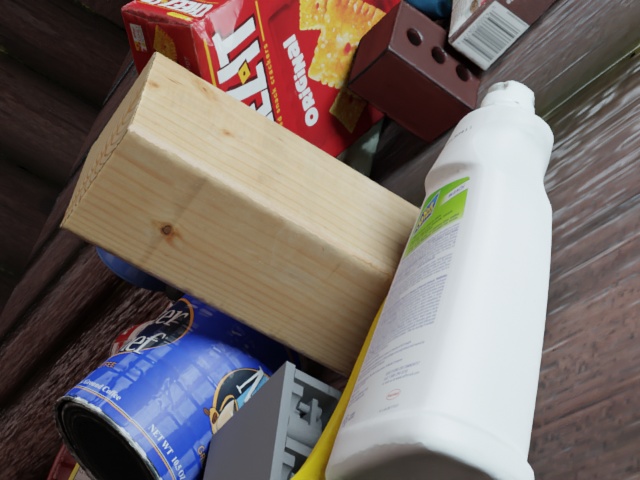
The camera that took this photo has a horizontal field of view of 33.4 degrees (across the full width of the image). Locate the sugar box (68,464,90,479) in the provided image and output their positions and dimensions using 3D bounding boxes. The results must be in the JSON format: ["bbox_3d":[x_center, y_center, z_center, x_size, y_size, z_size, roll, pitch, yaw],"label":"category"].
[{"bbox_3d":[-0.178,0.210,0.903,0.093,0.048,0.176,63,-132,-71],"label":"sugar box"}]

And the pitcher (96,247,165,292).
[{"bbox_3d":[-0.153,-0.065,1.162,0.243,0.149,0.145,-58,29,20],"label":"pitcher"}]

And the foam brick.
[{"bbox_3d":[0.067,-0.115,0.738,0.051,0.078,0.053,-36,30,46],"label":"foam brick"}]

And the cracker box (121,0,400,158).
[{"bbox_3d":[-0.025,-0.130,0.756,0.072,0.164,0.213,19,45,34],"label":"cracker box"}]

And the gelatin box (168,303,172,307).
[{"bbox_3d":[-0.121,0.059,1.058,0.089,0.030,0.073,-24,39,61],"label":"gelatin box"}]

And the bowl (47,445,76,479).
[{"bbox_3d":[-0.211,0.217,1.018,0.162,0.055,0.162,-51,20,27],"label":"bowl"}]

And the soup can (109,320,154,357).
[{"bbox_3d":[-0.153,0.109,1.006,0.102,0.068,0.068,-20,44,63],"label":"soup can"}]

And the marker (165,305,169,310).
[{"bbox_3d":[-0.133,0.047,1.126,0.121,0.020,0.020,-54,19,20],"label":"marker"}]

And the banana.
[{"bbox_3d":[0.022,0.093,0.564,0.197,0.037,0.070,-54,-22,-50],"label":"banana"}]

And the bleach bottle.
[{"bbox_3d":[0.078,0.014,0.540,0.103,0.068,0.250,-35,29,51],"label":"bleach bottle"}]

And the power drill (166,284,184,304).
[{"bbox_3d":[-0.067,-0.007,0.933,0.184,0.057,0.188,-55,15,-3],"label":"power drill"}]

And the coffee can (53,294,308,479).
[{"bbox_3d":[-0.091,0.102,0.713,0.140,0.103,0.103,-41,5,-34],"label":"coffee can"}]

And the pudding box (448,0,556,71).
[{"bbox_3d":[0.135,-0.182,0.719,0.114,0.039,0.090,-42,23,37],"label":"pudding box"}]

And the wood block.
[{"bbox_3d":[-0.040,-0.012,0.661,0.091,0.206,0.090,-48,22,32],"label":"wood block"}]
